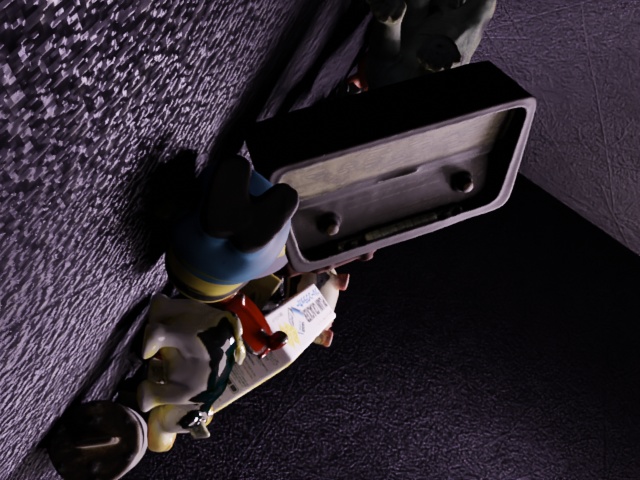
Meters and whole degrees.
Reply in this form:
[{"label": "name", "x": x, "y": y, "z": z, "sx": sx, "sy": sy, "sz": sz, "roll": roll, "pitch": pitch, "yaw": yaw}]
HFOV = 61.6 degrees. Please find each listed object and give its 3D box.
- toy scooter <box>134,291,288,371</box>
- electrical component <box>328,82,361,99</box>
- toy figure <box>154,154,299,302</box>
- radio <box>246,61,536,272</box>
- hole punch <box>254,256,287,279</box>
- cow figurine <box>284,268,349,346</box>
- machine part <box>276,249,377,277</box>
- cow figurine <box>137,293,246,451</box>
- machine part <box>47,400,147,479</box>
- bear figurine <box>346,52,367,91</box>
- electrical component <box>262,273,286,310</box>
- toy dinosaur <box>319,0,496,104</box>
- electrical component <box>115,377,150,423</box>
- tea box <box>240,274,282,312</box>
[{"label": "toy scooter", "x": -0.114, "y": 0.102, "z": 0.585, "sx": 0.183, "sy": 0.135, "sz": 0.075, "roll": -54, "pitch": -177, "yaw": 26}, {"label": "electrical component", "x": 0.032, "y": -0.205, "z": 0.799, "sx": 0.063, "sy": 0.021, "sz": 0.094, "roll": -40, "pitch": 173, "yaw": -27}, {"label": "toy figure", "x": -0.071, "y": -0.003, "z": 0.381, "sx": 0.089, "sy": 0.082, "sz": 0.180, "roll": -36, "pitch": -177, "yaw": -16}, {"label": "radio", "x": 0.061, "y": -0.062, "z": 0.472, "sx": 0.131, "sy": 0.230, "sz": 0.073, "roll": 83, "pitch": -13, "yaw": -47}, {"label": "hole punch", "x": -0.069, "y": -0.009, "z": 0.618, "sx": 0.142, "sy": 0.092, "sz": 0.116, "roll": -50, "pitch": 180, "yaw": 32}, {"label": "cow figurine", "x": -0.020, "y": 0.065, "z": 0.875, "sx": 0.085, "sy": 0.127, "sz": 0.194, "roll": 164, "pitch": -60, "yaw": -85}, {"label": "machine part", "x": -0.002, "y": -0.002, "z": 0.755, "sx": 0.179, "sy": 0.056, "sz": 0.179, "roll": -12, "pitch": -165, "yaw": 3}, {"label": "cow figurine", "x": -0.125, "y": 0.136, "z": 0.527, "sx": 0.068, "sy": 0.098, "sz": 0.167, "roll": -106, "pitch": -157, "yaw": -60}, {"label": "machine part", "x": -0.220, "y": 0.207, "z": 0.552, "sx": 0.079, "sy": 0.079, "sz": 0.243, "roll": -56, "pitch": -178, "yaw": -23}, {"label": "bear figurine", "x": 0.119, "y": -0.282, "z": 0.769, "sx": 0.196, "sy": 0.120, "sz": 0.131, "roll": 12, "pitch": -70, "yaw": 62}, {"label": "electrical component", "x": -0.103, "y": 0.055, "z": 0.960, "sx": 0.115, "sy": 0.058, "sz": 0.134, "roll": 138, "pitch": -53, "yaw": -67}, {"label": "toy dinosaur", "x": 0.112, "y": -0.204, "z": 0.603, "sx": 0.405, "sy": 0.131, "sz": 0.192, "roll": -51, "pitch": 167, "yaw": -29}, {"label": "electrical component", "x": -0.225, "y": 0.220, "z": 0.681, "sx": 0.045, "sy": 0.102, "sz": 0.078, "roll": -60, "pitch": 158, "yaw": -59}, {"label": "tea box", "x": -0.116, "y": 0.064, "z": 0.789, "sx": 0.068, "sy": 0.098, "sz": 0.169, "roll": -54, "pitch": -177, "yaw": -10}]
